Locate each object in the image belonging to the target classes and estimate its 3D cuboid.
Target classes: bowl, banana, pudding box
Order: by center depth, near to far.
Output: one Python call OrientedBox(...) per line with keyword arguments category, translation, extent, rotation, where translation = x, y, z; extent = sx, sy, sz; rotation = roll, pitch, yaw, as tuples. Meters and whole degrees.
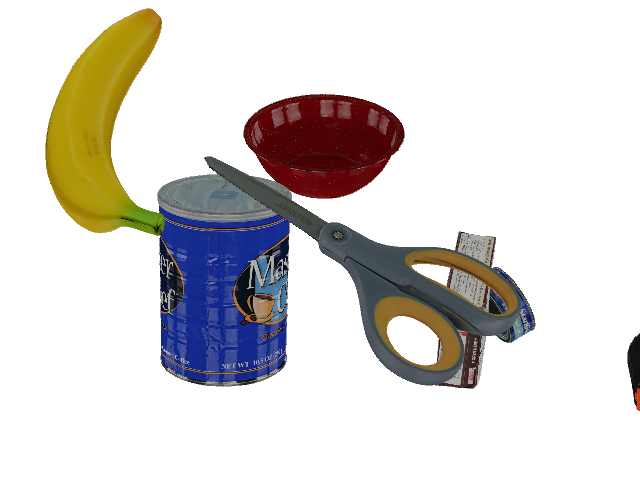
OrientedBox(category="banana", translation=(-0.129, -0.070, 0.642), extent=(0.069, 0.198, 0.037), rotation=(-2, -40, -8))
OrientedBox(category="pudding box", translation=(0.126, 0.059, 0.924), extent=(0.039, 0.090, 0.113), rotation=(6, 33, 9))
OrientedBox(category="bowl", translation=(0.003, -0.089, 1.083), extent=(0.162, 0.055, 0.162), rotation=(0, 34, 0))

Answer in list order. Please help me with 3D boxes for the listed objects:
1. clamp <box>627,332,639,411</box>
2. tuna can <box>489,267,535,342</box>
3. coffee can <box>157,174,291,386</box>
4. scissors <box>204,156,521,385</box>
OrientedBox(category="clamp", translation=(0.322, 0.085, 0.956), extent=(0.171, 0.039, 0.120), rotation=(-33, 36, -25))
OrientedBox(category="tuna can", translation=(0.211, 0.076, 1.243), extent=(0.033, 0.086, 0.086), rotation=(-30, 6, -10))
OrientedBox(category="coffee can", translation=(-0.075, 0.029, 0.838), extent=(0.103, 0.140, 0.103), rotation=(2, 20, -1))
OrientedBox(category="scissors", translation=(0.009, 0.016, 0.586), extent=(0.202, 0.096, 0.016), rotation=(20, -40, 10))
